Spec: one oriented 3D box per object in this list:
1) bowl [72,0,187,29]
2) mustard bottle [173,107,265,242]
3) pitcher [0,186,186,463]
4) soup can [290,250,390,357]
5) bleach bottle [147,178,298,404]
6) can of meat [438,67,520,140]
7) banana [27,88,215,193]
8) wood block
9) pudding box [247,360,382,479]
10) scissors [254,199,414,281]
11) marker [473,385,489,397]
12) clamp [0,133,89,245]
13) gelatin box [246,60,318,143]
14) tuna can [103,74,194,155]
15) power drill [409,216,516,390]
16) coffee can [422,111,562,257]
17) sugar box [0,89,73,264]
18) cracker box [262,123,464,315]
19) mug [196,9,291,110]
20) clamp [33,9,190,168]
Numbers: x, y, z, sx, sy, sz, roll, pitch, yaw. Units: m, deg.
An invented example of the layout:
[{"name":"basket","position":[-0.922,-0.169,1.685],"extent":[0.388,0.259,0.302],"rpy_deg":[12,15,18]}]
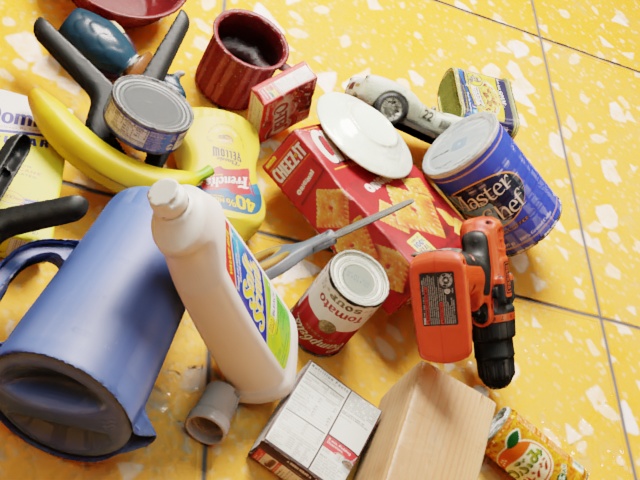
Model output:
[{"name":"bowl","position":[-0.235,-0.298,1.236],"extent":[0.162,0.055,0.162],"rpy_deg":[15,50,-19]},{"name":"mustard bottle","position":[-0.106,-0.049,1.118],"extent":[0.096,0.058,0.191],"rpy_deg":[13,51,-28]},{"name":"pitcher","position":[-0.193,0.058,0.941],"extent":[0.145,0.149,0.242],"rpy_deg":[-5,38,23]},{"name":"soup can","position":[0.018,0.064,1.071],"extent":[0.068,0.102,0.068],"rpy_deg":[16,50,-20]},{"name":"bleach bottle","position":[-0.089,0.042,0.941],"extent":[0.068,0.250,0.102],"rpy_deg":[-9,51,15]},{"name":"can of meat","position":[0.204,-0.172,1.390],"extent":[0.083,0.058,0.102],"rpy_deg":[10,51,-20]},{"name":"banana","position":[-0.204,-0.082,1.048],"extent":[0.197,0.037,0.069],"rpy_deg":[26,43,-13]},{"name":"wood block","position":[0.086,0.228,0.993],"extent":[0.091,0.090,0.206],"rpy_deg":[31,46,-7]},{"name":"pudding box","position":[-0.003,0.182,1.013],"extent":[0.090,0.039,0.113],"rpy_deg":[35,45,0]},{"name":"scissors","position":[-0.007,0.001,1.084],"extent":[0.201,0.096,0.016],"rpy_deg":[-28,104,-16]},{"name":"marker","position":[0.154,0.201,1.101],"extent":[0.020,0.020,0.121],"rpy_deg":[30,47,-6]},{"name":"clamp","position":[-0.286,-0.014,0.921],"extent":[0.120,0.039,0.171],"rpy_deg":[31,68,35]},{"name":"gelatin box","position":[-0.044,-0.153,1.199],"extent":[0.073,0.089,0.030],"rpy_deg":[-30,73,-20]},{"name":"tuna can","position":[-0.170,-0.124,1.058],"extent":[0.086,0.034,0.086],"rpy_deg":[22,36,-17]},{"name":"power drill","position":[0.149,0.072,1.068],"extent":[0.187,0.057,0.184],"rpy_deg":[-9,92,-66]},{"name":"coffee can","position":[0.200,-0.064,1.240],"extent":[0.140,0.103,0.102],"rpy_deg":[47,42,-23]},{"name":"sugar box","position":[-0.296,-0.065,1.030],"extent":[0.093,0.048,0.176],"rpy_deg":[14,52,-21]},{"name":"cracker box","position":[0.064,-0.037,1.172],"extent":[0.214,0.072,0.163],"rpy_deg":[50,33,12]},{"name":"mug","position":[-0.082,-0.199,1.229],"extent":[0.117,0.082,0.093],"rpy_deg":[24,48,-12]},{"name":"clamp","position":[-0.212,-0.146,1.110],"extent":[0.164,0.036,0.210],"rpy_deg":[-1,76,-17]}]
